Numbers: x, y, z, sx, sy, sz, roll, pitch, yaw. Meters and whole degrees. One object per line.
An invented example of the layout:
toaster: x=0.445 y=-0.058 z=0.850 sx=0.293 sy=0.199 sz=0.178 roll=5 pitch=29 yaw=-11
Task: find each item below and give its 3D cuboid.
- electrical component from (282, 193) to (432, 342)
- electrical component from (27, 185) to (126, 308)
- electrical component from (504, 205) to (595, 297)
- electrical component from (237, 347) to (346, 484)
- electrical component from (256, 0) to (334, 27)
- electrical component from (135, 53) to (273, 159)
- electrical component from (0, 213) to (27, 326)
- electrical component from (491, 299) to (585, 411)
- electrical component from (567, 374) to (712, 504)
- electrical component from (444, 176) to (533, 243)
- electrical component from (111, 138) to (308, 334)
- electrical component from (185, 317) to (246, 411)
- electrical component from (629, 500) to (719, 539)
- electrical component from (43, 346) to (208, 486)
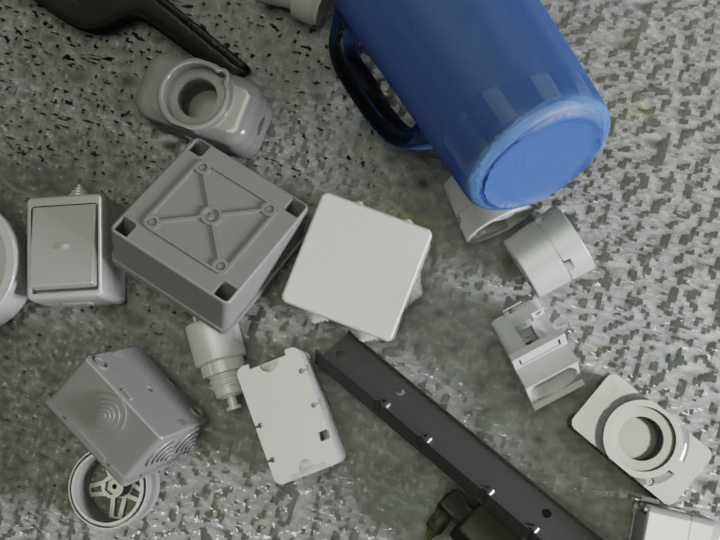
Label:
electrical component: x=0.000 y=0.000 z=0.815 sx=0.100 sy=0.048 sz=0.099 roll=21 pitch=85 yaw=9
electrical component: x=-0.221 y=-0.021 z=0.836 sx=0.062 sy=0.061 sz=0.096 roll=-3 pitch=82 yaw=6
electrical component: x=0.139 y=-0.013 z=0.799 sx=0.047 sy=0.055 sz=0.055 roll=-32 pitch=80 yaw=5
electrical component: x=-0.050 y=0.108 z=0.802 sx=0.050 sy=0.055 sz=0.089 roll=-21 pitch=80 yaw=3
electrical component: x=-0.050 y=-0.223 z=0.853 sx=0.055 sy=0.045 sz=0.045 roll=26 pitch=86 yaw=8
electrical component: x=-0.122 y=-0.129 z=0.841 sx=0.095 sy=0.059 sz=0.053 roll=20 pitch=85 yaw=9
electrical component: x=-0.309 y=-0.001 z=0.844 sx=0.108 sy=0.060 sz=0.108 roll=-1 pitch=82 yaw=6
electrical component: x=0.128 y=0.060 z=0.783 sx=0.042 sy=0.081 sz=0.063 roll=-27 pitch=58 yaw=2
electrical component: x=0.199 y=0.121 z=0.772 sx=0.089 sy=0.055 sz=0.050 roll=40 pitch=88 yaw=10
electrical component: x=0.095 y=-0.054 z=0.809 sx=0.055 sy=0.055 sz=0.047 roll=-26 pitch=76 yaw=2
electrical component: x=-0.112 y=-0.026 z=0.808 sx=0.109 sy=0.056 sz=0.108 roll=32 pitch=61 yaw=10
electrical component: x=-0.106 y=0.069 z=0.822 sx=0.040 sy=0.040 sz=0.078 roll=-17 pitch=81 yaw=4
electrical component: x=0.218 y=0.216 z=0.754 sx=0.061 sy=0.061 sz=0.096 roll=12 pitch=84 yaw=8
electrical component: x=-0.169 y=0.104 z=0.796 sx=0.100 sy=0.100 sz=0.048 roll=44 pitch=102 yaw=10
